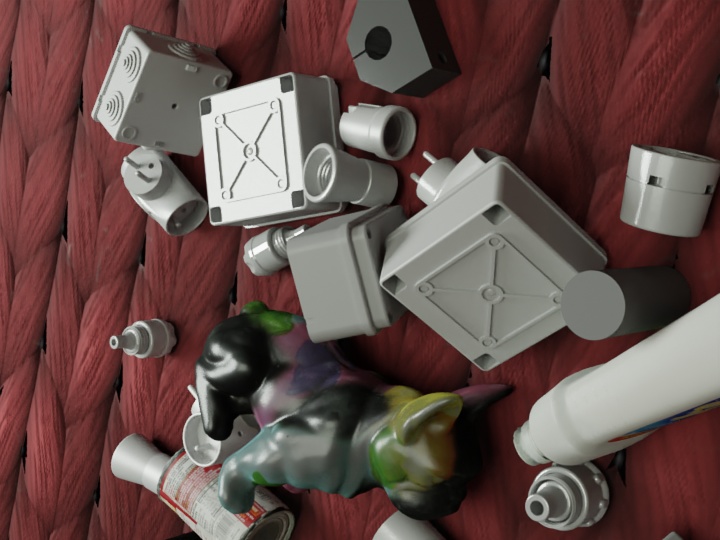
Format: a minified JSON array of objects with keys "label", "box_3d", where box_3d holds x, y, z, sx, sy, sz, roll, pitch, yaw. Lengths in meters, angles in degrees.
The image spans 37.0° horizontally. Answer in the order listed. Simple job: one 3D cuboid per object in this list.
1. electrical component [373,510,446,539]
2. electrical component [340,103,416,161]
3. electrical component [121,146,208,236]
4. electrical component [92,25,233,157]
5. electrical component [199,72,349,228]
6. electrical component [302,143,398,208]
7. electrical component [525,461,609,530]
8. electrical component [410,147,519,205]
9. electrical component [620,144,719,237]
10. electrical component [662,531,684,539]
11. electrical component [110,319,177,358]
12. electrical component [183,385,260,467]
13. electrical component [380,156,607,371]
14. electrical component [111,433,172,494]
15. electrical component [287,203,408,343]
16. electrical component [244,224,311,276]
[{"label":"electrical component","box_3d":[0.051,0.216,0.787,0.081,0.043,0.043,43,116,29]},{"label":"electrical component","box_3d":[0.013,-0.106,0.809,0.046,0.040,0.040,18,103,41]},{"label":"electrical component","box_3d":[-0.179,-0.076,0.935,0.044,0.079,0.077,-43,64,2]},{"label":"electrical component","box_3d":[-0.166,-0.148,0.909,0.048,0.100,0.099,47,118,41]},{"label":"electrical component","box_3d":[-0.070,-0.093,0.862,0.109,0.056,0.108,-8,87,38]},{"label":"electrical component","box_3d":[-0.005,-0.067,0.806,0.044,0.065,0.044,-16,70,51]},{"label":"electrical component","box_3d":[0.132,0.151,0.710,0.048,0.062,0.048,2,93,38]},{"label":"electrical component","box_3d":[0.067,-0.054,0.765,0.079,0.043,0.077,44,116,28]},{"label":"electrical component","box_3d":[0.190,-0.049,0.664,0.055,0.055,0.047,20,107,36]},{"label":"electrical component","box_3d":[0.178,0.218,0.676,0.047,0.083,0.075,47,156,27]},{"label":"electrical component","box_3d":[-0.196,0.062,0.962,0.035,0.061,0.035,2,93,38]},{"label":"electrical component","box_3d":[-0.113,0.122,0.890,0.079,0.077,0.043,46,118,28]},{"label":"electrical component","box_3d":[0.088,-0.002,0.708,0.109,0.109,0.056,-36,26,33]},{"label":"electrical component","box_3d":[-0.187,0.180,0.973,0.065,0.044,0.044,21,104,31]},{"label":"electrical component","box_3d":[0.000,0.000,0.766,0.057,0.113,0.078,-12,98,19]},{"label":"electrical component","box_3d":[-0.064,-0.020,0.874,0.061,0.035,0.035,-27,75,32]}]
